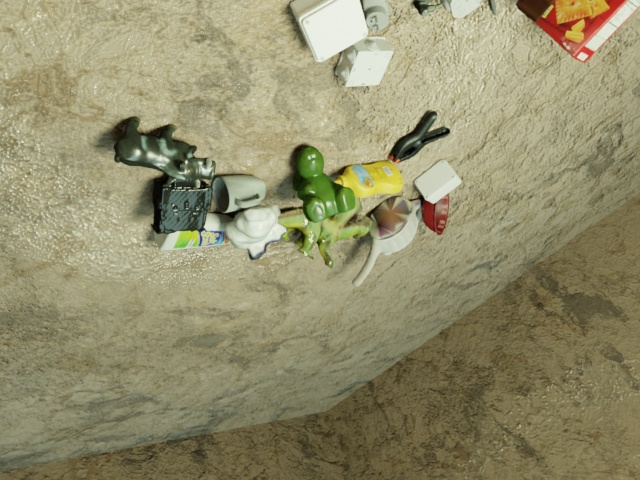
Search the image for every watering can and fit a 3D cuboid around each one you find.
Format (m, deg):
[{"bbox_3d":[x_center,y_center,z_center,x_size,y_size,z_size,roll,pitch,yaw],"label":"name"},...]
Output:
[{"bbox_3d":[0.205,-0.004,1.600,0.105,0.349,0.221,41,-4,28],"label":"watering can"}]

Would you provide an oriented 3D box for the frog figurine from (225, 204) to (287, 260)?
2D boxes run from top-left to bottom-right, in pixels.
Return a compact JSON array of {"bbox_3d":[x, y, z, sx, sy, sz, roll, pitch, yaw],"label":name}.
[{"bbox_3d":[-0.157,-0.040,1.189,0.137,0.125,0.156,-23,-28,4],"label":"frog figurine"}]

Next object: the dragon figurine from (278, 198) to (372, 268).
[{"bbox_3d":[0.004,-0.070,1.394,0.405,0.242,0.124,32,9,-47],"label":"dragon figurine"}]
